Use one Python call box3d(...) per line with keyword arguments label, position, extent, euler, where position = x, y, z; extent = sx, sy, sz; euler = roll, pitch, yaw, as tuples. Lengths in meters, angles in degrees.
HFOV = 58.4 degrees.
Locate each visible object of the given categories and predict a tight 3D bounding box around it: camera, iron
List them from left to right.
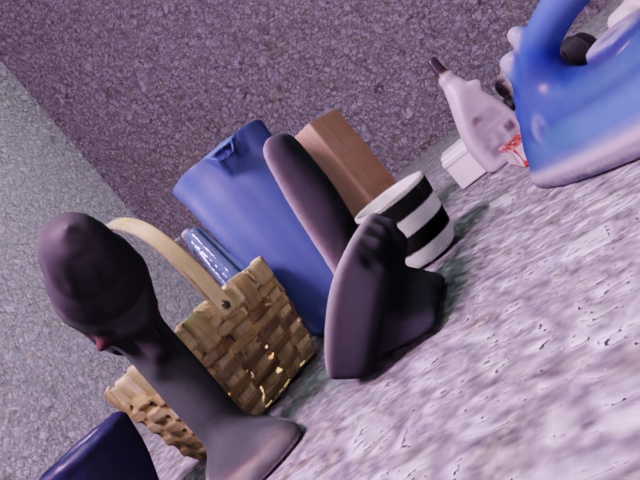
box3d(label="camera", position=(0.326, -0.235, 0.799), extent=(0.137, 0.101, 0.143), euler=(-40, 3, 5))
box3d(label="iron", position=(0.207, -0.139, 0.406), extent=(0.119, 0.141, 0.258), euler=(-42, 3, -31))

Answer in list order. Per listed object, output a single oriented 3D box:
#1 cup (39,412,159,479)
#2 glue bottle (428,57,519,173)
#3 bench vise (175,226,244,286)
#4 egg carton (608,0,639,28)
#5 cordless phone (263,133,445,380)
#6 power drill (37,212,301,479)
box3d(label="cup", position=(-0.171, 0.205, 0.485), extent=(0.091, 0.095, 0.118), euler=(-40, 3, 1))
box3d(label="glue bottle", position=(0.203, -0.177, 0.768), extent=(0.078, 0.173, 0.037), euler=(-40, 3, 0))
box3d(label="bench vise", position=(-0.108, 0.051, 0.814), extent=(0.122, 0.220, 0.207), euler=(-42, 4, -38))
box3d(label="egg carton", position=(0.410, -0.278, 0.679), extent=(0.150, 0.069, 0.107), euler=(-42, 3, -39))
box3d(label="cordless phone", position=(0.004, 0.002, 0.440), extent=(0.094, 0.185, 0.148), euler=(-39, 3, 16))
box3d(label="power drill", position=(-0.113, 0.086, 0.418), extent=(0.076, 0.208, 0.229), euler=(-41, 3, -23))
